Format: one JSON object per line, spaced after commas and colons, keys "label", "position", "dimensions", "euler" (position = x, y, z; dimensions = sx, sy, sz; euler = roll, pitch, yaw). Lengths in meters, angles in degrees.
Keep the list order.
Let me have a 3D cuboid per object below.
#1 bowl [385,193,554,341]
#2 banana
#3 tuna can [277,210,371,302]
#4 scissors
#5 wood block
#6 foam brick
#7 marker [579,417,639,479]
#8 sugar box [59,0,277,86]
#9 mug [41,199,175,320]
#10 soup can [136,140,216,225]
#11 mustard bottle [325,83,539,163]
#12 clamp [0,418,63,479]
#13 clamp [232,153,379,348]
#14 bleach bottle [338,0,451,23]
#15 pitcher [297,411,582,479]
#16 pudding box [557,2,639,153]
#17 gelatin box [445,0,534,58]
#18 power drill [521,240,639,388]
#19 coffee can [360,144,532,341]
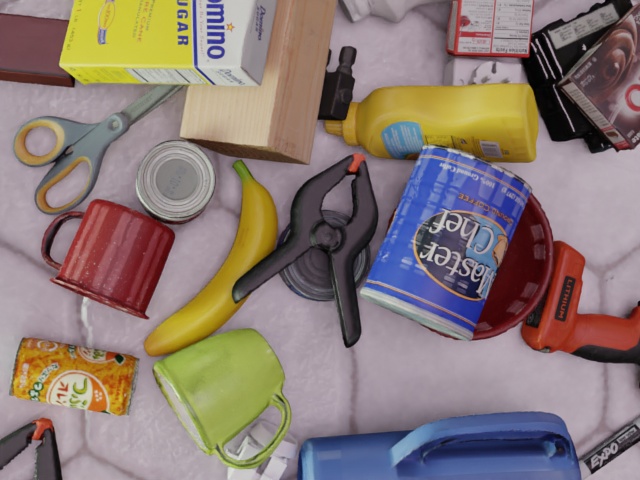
{"label": "bowl", "position": [0.133, 0.012, 0.996], "dimensions": [0.162, 0.055, 0.162], "euler": [0, 89, -8]}
{"label": "banana", "position": [-0.088, 0.028, 0.976], "dimensions": [0.070, 0.037, 0.198], "euler": [25, 84, 12]}
{"label": "tuna can", "position": [0.003, 0.015, 0.988], "dimensions": [0.086, 0.034, 0.086], "euler": [0, 89, -9]}
{"label": "scissors", "position": [-0.196, -0.110, 0.938], "dimensions": [0.096, 0.016, 0.202], "euler": [43, 105, 6]}
{"label": "wood block", "position": [-0.048, -0.178, 0.943], "dimensions": [0.091, 0.090, 0.206], "euler": [8, 86, 25]}
{"label": "foam brick", "position": [-0.255, -0.168, 0.946], "dimensions": [0.078, 0.053, 0.051], "euler": [4, 88, -10]}
{"label": "marker", "position": [0.271, 0.209, 1.030], "dimensions": [0.121, 0.020, 0.020], "euler": [-33, 93, -8]}
{"label": "sugar box", "position": [-0.127, -0.179, 0.896], "dimensions": [0.176, 0.048, 0.093], "euler": [3, 76, 25]}
{"label": "mug", "position": [-0.189, 0.012, 0.938], "dimensions": [0.117, 0.093, 0.081], "euler": [19, 80, 14]}
{"label": "soup can", "position": [-0.127, -0.049, 0.936], "dimensions": [0.068, 0.102, 0.068], "euler": [0, 88, -9]}
{"label": "mustard bottle", "position": [0.097, -0.105, 0.967], "dimensions": [0.192, 0.096, 0.058], "euler": [2, 71, 19]}
{"label": "clamp", "position": [-0.279, 0.260, 0.939], "dimensions": [0.164, 0.036, 0.210], "euler": [32, 84, -7]}
{"label": "clamp", "position": [-0.006, 0.001, 0.949], "dimensions": [0.120, 0.039, 0.171], "euler": [14, 80, -13]}
{"label": "bleach bottle", "position": [0.135, -0.269, 1.002], "dimensions": [0.250, 0.068, 0.102], "euler": [-30, 96, -5]}
{"label": "pitcher", "position": [0.104, 0.221, 0.948], "dimensions": [0.242, 0.145, 0.149], "euler": [0, 88, -6]}
{"label": "pudding box", "position": [0.286, -0.150, 0.973], "dimensions": [0.113, 0.039, 0.090], "euler": [-45, 95, -7]}
{"label": "gelatin box", "position": [0.156, -0.212, 0.974], "dimensions": [0.073, 0.030, 0.089], "euler": [0, 106, -11]}
{"label": "power drill", "position": [0.299, 0.062, 1.018], "dimensions": [0.187, 0.057, 0.184], "euler": [17, 86, -7]}
{"label": "coffee can", "position": [0.108, 0.003, 0.912], "dimensions": [0.102, 0.103, 0.140], "euler": [24, 85, -7]}
